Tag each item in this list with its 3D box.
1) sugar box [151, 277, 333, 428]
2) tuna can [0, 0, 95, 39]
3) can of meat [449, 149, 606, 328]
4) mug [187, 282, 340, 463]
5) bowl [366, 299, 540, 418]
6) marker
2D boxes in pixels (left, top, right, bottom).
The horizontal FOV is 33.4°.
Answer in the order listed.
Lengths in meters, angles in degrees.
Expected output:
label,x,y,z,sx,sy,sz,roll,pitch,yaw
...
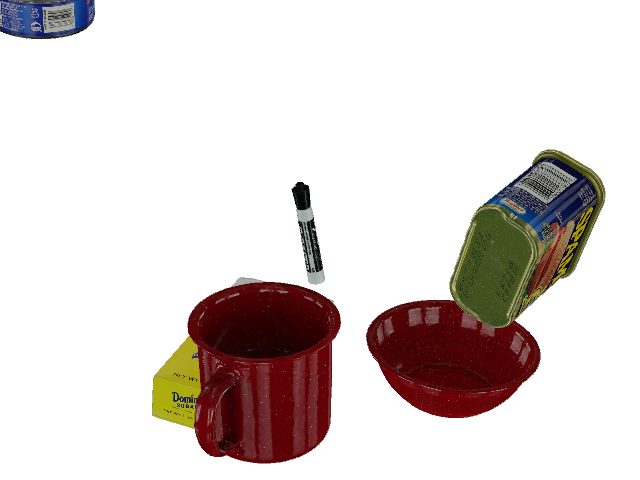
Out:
label,x,y,z,sx,sy,sz,roll,pitch,yaw
sugar box,-0.060,0.094,0.885,0.093,0.048,0.176,14,31,13
tuna can,-0.221,-0.192,0.844,0.086,0.034,0.086,4,35,-3
can of meat,0.139,0.001,0.728,0.057,0.102,0.083,36,49,23
mug,-0.039,0.088,0.654,0.093,0.081,0.117,12,30,23
bowl,0.122,0.118,1.002,0.162,0.055,0.162,2,27,-1
marker,-0.013,-0.008,1.162,0.020,0.121,0.020,-8,28,4
